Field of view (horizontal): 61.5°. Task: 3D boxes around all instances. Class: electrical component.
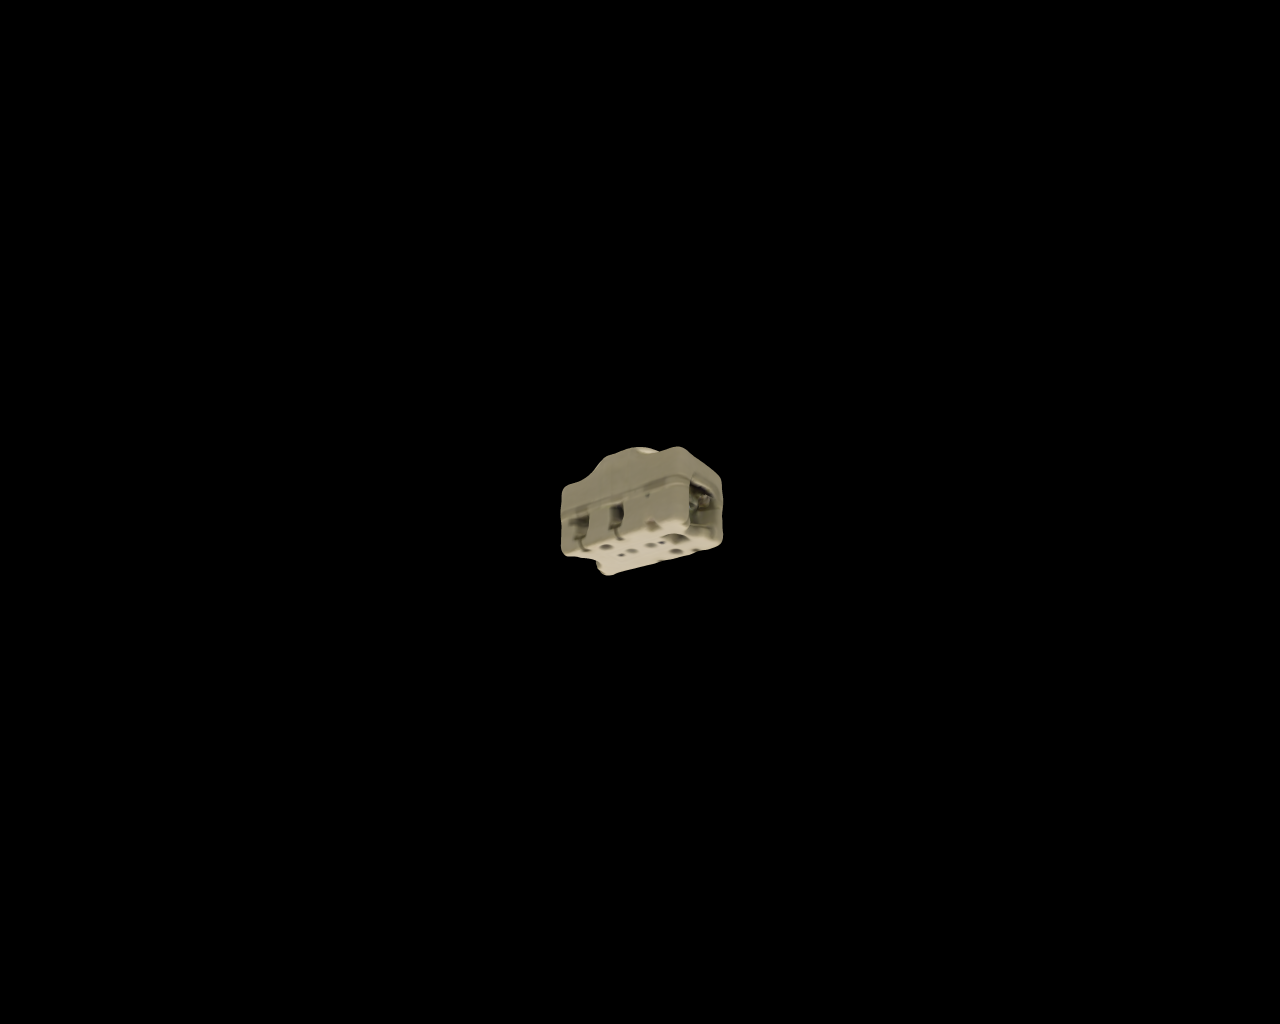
[{"bbox_3d":[0.001,-0.003,0.650,0.089,0.056,0.050,-18,-32,31],"label":"electrical component"}]
